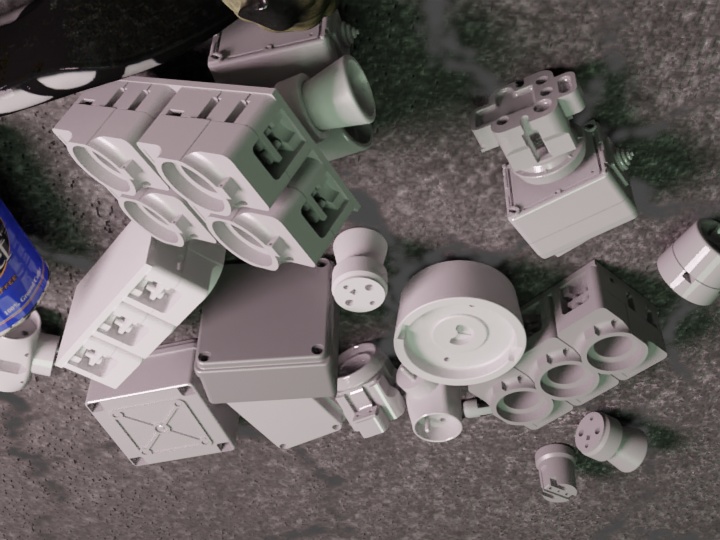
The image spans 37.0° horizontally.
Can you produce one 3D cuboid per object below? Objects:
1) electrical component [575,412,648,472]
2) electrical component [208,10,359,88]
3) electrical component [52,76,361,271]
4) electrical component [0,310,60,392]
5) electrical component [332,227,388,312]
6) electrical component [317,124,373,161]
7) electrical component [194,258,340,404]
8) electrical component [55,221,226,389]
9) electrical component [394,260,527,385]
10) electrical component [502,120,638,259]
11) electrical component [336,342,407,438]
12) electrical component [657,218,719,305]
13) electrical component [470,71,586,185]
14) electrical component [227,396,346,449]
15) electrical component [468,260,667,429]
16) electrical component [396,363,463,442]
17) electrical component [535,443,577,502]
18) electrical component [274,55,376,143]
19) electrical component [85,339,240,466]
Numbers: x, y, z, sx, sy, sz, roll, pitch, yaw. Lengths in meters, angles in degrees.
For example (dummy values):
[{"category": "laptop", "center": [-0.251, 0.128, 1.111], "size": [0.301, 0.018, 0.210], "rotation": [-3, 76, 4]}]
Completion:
[{"category": "electrical component", "center": [0.242, 0.165, 1.037], "size": [0.055, 0.045, 0.045], "rotation": [25, 131, -22]}, {"category": "electrical component", "center": [-0.045, -0.140, 0.715], "size": [0.096, 0.061, 0.061], "rotation": [-10, 135, 12]}, {"category": "electrical component", "center": [-0.106, -0.064, 0.699], "size": [0.186, 0.060, 0.105], "rotation": [13, 151, 42]}, {"category": "electrical component", "center": [-0.291, 0.072, 0.954], "size": [0.079, 0.043, 0.077], "rotation": [13, 135, -12]}, {"category": "electrical component", "center": [0.000, 0.000, 0.864], "size": [0.045, 0.055, 0.045], "rotation": [1, 136, 1]}, {"category": "electrical component", "center": [-0.029, -0.094, 0.779], "size": [0.065, 0.044, 0.044], "rotation": [-26, 130, 32]}, {"category": "electrical component", "center": [-0.073, 0.049, 0.879], "size": [0.109, 0.108, 0.056], "rotation": [-4, 138, 6]}, {"category": "electrical component", "center": [-0.174, 0.018, 0.861], "size": [0.062, 0.089, 0.150], "rotation": [28, 130, -25]}, {"category": "electrical component", "center": [0.083, 0.039, 0.898], "size": [0.108, 0.060, 0.108], "rotation": [1, 135, 2]}, {"category": "electrical component", "center": [0.162, -0.059, 0.794], "size": [0.096, 0.061, 0.061], "rotation": [-26, 130, 26]}, {"category": "electrical component", "center": [0.006, 0.103, 0.961], "size": [0.058, 0.078, 0.057], "rotation": [-22, 113, 22]}, {"category": "electrical component", "center": [0.272, -0.008, 0.851], "size": [0.055, 0.055, 0.047], "rotation": [20, 129, -18]}, {"category": "electrical component", "center": [0.125, -0.098, 0.759], "size": [0.078, 0.058, 0.057], "rotation": [-20, 129, 20]}, {"category": "electrical component", "center": [-0.070, 0.104, 0.972], "size": [0.078, 0.057, 0.113], "rotation": [-23, 131, 23]}, {"category": "electrical component", "center": [0.175, 0.072, 0.929], "size": [0.089, 0.061, 0.150], "rotation": [33, 128, -29]}, {"category": "electrical component", "center": [0.058, 0.099, 0.950], "size": [0.043, 0.077, 0.079], "rotation": [-25, 130, 25]}, {"category": "electrical component", "center": [0.197, 0.203, 1.077], "size": [0.040, 0.046, 0.040], "rotation": [1, 136, 1]}, {"category": "electrical component", "center": [-0.024, -0.104, 0.673], "size": [0.055, 0.045, 0.045], "rotation": [-18, 133, 20]}, {"category": "electrical component", "center": [-0.180, 0.125, 0.997], "size": [0.109, 0.056, 0.108], "rotation": [-11, 135, 13]}]
